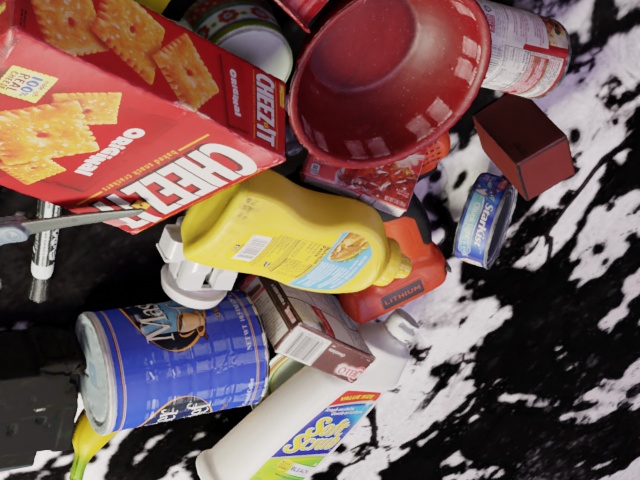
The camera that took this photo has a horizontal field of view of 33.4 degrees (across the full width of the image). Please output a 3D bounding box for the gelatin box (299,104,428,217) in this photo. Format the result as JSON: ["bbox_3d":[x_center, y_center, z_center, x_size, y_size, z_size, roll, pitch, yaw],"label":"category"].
[{"bbox_3d":[0.036,-0.068,0.844,0.089,0.030,0.073,20,78,-4],"label":"gelatin box"}]

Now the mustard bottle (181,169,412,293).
[{"bbox_3d":[-0.006,0.001,0.840,0.191,0.058,0.096,17,136,-32],"label":"mustard bottle"}]

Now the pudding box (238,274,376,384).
[{"bbox_3d":[-0.011,0.074,0.962,0.039,0.090,0.113,-46,136,12],"label":"pudding box"}]

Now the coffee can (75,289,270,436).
[{"bbox_3d":[-0.127,0.102,0.906,0.140,0.103,0.103,-8,133,-26],"label":"coffee can"}]

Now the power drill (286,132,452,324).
[{"bbox_3d":[0.037,-0.010,0.936,0.184,0.057,0.187,-25,138,-7],"label":"power drill"}]

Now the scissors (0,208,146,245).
[{"bbox_3d":[-0.223,0.003,0.766,0.201,0.016,0.096,1,145,-2],"label":"scissors"}]

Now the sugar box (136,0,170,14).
[{"bbox_3d":[-0.097,-0.217,0.641,0.093,0.048,0.176,0,140,-49],"label":"sugar box"}]

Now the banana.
[{"bbox_3d":[-0.148,0.150,0.974,0.197,0.037,0.069,-19,116,-34],"label":"banana"}]

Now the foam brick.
[{"bbox_3d":[0.178,-0.085,0.938,0.053,0.078,0.051,-30,139,0],"label":"foam brick"}]

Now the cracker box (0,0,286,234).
[{"bbox_3d":[-0.151,-0.084,0.688,0.164,0.072,0.213,-22,149,37],"label":"cracker box"}]

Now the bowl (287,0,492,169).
[{"bbox_3d":[0.043,-0.131,0.783,0.162,0.055,0.162,-16,137,-15],"label":"bowl"}]

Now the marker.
[{"bbox_3d":[-0.211,0.001,0.822,0.020,0.020,0.121,-5,132,-28],"label":"marker"}]

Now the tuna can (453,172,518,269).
[{"bbox_3d":[0.153,-0.018,0.984,0.086,0.034,0.086,19,90,-73],"label":"tuna can"}]

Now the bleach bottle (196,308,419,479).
[{"bbox_3d":[-0.003,0.161,1.038,0.251,0.068,0.102,-47,136,14],"label":"bleach bottle"}]

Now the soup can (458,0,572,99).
[{"bbox_3d":[0.142,-0.154,0.856,0.102,0.068,0.069,6,126,-35],"label":"soup can"}]

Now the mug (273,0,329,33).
[{"bbox_3d":[-0.011,-0.198,0.716,0.081,0.093,0.117,-46,168,7],"label":"mug"}]
